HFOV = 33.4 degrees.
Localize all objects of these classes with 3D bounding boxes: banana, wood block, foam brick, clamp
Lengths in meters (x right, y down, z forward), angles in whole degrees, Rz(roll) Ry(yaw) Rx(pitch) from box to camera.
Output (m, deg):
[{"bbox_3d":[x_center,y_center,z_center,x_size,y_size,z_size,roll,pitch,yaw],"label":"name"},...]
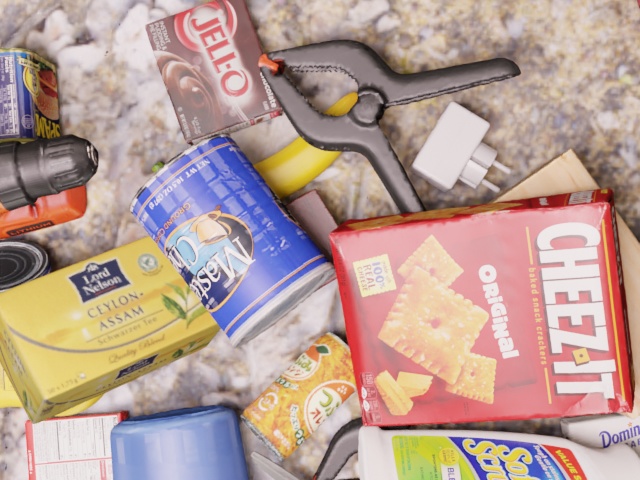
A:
[{"bbox_3d":[-0.046,-0.067,0.931,0.198,0.037,0.069,-19,91,2],"label":"banana"},{"bbox_3d":[0.226,0.036,0.893,0.090,0.091,0.206,-35,88,1],"label":"wood block"},{"bbox_3d":[-0.006,0.001,0.922,0.053,0.051,0.078,-29,88,1],"label":"foam brick"},{"bbox_3d":[0.066,0.170,0.922,0.171,0.039,0.120,-20,88,2],"label":"clamp"},{"bbox_3d":[0.051,-0.115,0.886,0.210,0.036,0.164,32,93,8],"label":"clamp"}]

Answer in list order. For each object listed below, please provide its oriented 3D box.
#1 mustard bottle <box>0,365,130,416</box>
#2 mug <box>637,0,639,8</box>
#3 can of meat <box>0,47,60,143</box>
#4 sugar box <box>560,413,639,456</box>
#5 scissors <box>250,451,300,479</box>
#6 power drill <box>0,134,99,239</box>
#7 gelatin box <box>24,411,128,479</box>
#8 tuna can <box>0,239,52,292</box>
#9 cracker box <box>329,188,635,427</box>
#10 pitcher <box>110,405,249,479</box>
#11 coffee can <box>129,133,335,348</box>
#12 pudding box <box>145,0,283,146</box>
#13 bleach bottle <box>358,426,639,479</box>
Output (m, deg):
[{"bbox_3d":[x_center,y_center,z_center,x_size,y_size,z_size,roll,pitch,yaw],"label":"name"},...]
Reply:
[{"bbox_3d":[-0.238,0.104,0.925,0.191,0.058,0.096,-1,89,2],"label":"mustard bottle"},{"bbox_3d":[0.319,-0.231,0.898,0.093,0.081,0.117,14,90,2],"label":"mug"},{"bbox_3d":[-0.257,-0.113,0.909,0.057,0.102,0.084,-5,87,3],"label":"can of meat"},{"bbox_3d":[0.266,0.235,0.911,0.093,0.048,0.176,-8,85,2],"label":"sugar box"},{"bbox_3d":[0.017,0.259,0.917,0.202,0.016,0.096,24,112,1],"label":"scissors"},{"bbox_3d":[-0.251,-0.042,0.864,0.184,0.187,0.057,-11,86,3],"label":"power drill"},{"bbox_3d":[-0.211,0.190,0.937,0.089,0.030,0.073,-5,87,2],"label":"gelatin box"},{"bbox_3d":[-0.272,0.035,0.912,0.086,0.086,0.034,0,122,2],"label":"tuna can"},{"bbox_3d":[0.126,0.056,0.829,0.214,0.072,0.164,-6,100,18],"label":"cracker box"},{"bbox_3d":[-0.116,0.266,0.880,0.145,0.149,0.243,-9,85,11],"label":"pitcher"},{"bbox_3d":[-0.070,0.000,0.855,0.103,0.103,0.140,-39,83,1],"label":"coffee can"},{"bbox_3d":[-0.092,-0.149,0.933,0.090,0.039,0.113,-20,89,0],"label":"pudding box"},{"bbox_3d":[0.160,0.194,0.859,0.251,0.068,0.102,-3,47,-2],"label":"bleach bottle"}]
